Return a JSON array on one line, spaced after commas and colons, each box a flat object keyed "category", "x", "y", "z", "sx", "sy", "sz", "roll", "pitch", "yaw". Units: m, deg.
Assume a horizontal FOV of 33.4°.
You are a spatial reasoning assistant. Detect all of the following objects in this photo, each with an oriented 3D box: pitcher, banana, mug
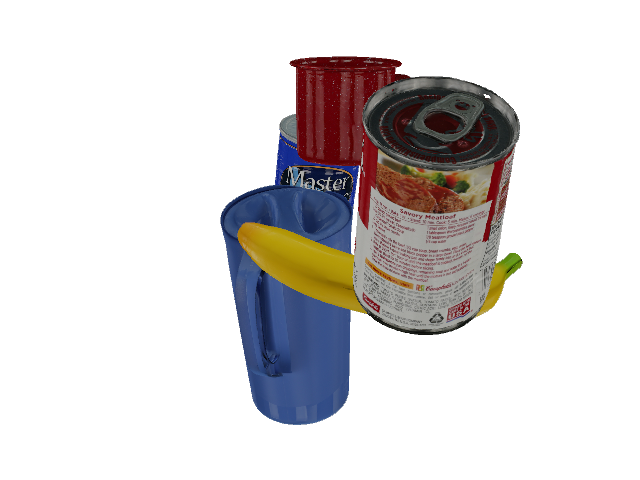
[{"category": "pitcher", "x": -0.032, "y": 0.076, "z": 1.117, "sx": 0.149, "sy": 0.243, "sz": 0.145, "roll": -15, "pitch": 32, "yaw": -19}, {"category": "banana", "x": 0.036, "y": 0.024, "z": 0.718, "sx": 0.198, "sy": 0.037, "sz": 0.069, "roll": 8, "pitch": 25, "yaw": 4}, {"category": "mug", "x": 0.031, "y": -0.110, "z": 0.897, "sx": 0.117, "sy": 0.081, "sz": 0.093, "roll": -7, "pitch": 17, "yaw": -26}]

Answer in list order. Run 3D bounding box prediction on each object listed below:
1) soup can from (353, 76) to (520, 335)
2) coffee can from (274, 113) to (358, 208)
[{"category": "soup can", "x": 0.051, "y": -0.015, "z": 0.492, "sx": 0.068, "sy": 0.102, "sz": 0.068, "roll": 1, "pitch": 41, "yaw": -1}, {"category": "coffee can", "x": -0.005, "y": -0.074, "z": 1.313, "sx": 0.102, "sy": 0.140, "sz": 0.103, "roll": 5, "pitch": 28, "yaw": -3}]
